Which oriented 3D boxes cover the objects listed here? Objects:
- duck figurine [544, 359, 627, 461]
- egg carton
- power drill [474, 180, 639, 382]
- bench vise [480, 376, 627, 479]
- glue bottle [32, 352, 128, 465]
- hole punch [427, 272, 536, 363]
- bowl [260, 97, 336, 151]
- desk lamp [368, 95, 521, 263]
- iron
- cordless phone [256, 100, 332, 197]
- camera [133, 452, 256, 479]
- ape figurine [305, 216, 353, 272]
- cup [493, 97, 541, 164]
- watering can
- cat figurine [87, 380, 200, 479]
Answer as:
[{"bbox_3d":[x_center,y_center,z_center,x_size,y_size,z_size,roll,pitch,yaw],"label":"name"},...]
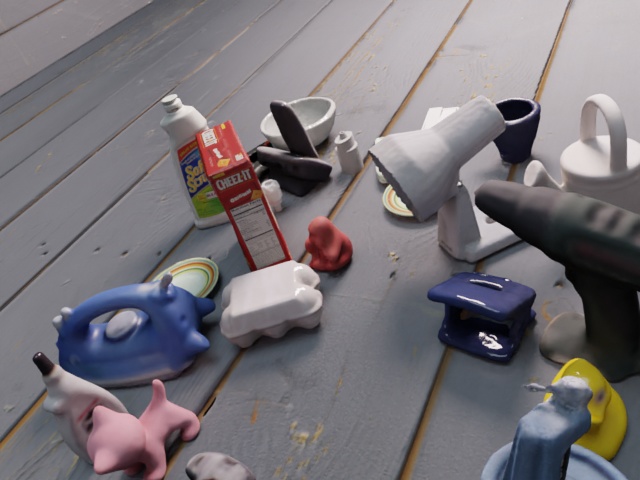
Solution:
[{"bbox_3d":[0.259,0.153,0.563,0.077,0.086,0.104,-5,39,21],"label":"duck figurine"},{"bbox_3d":[-0.069,0.091,0.818,0.150,0.069,0.107,-18,36,4],"label":"egg carton"},{"bbox_3d":[0.274,0.043,0.594,0.228,0.209,0.076,17,50,40],"label":"power drill"},{"bbox_3d":[0.162,0.213,0.417,0.121,0.220,0.208,12,47,37],"label":"bench vise"},{"bbox_3d":[-0.299,0.198,0.701,0.037,0.173,0.078,4,42,30],"label":"glue bottle"},{"bbox_3d":[0.195,0.075,0.691,0.108,0.091,0.101,14,48,38],"label":"hole punch"},{"bbox_3d":[-0.039,-0.236,1.226,0.167,0.075,0.167,-13,36,10],"label":"bowl"},{"bbox_3d":[0.186,-0.079,0.792,0.203,0.214,0.117,-24,36,-5],"label":"desk lamp"},{"bbox_3d":[-0.288,0.125,0.817,0.258,0.142,0.118,-15,36,7],"label":"iron"},{"bbox_3d":[-0.066,-0.187,1.081,0.147,0.185,0.094,18,51,41],"label":"cordless phone"},{"bbox_3d":[-0.152,0.279,0.585,0.136,0.101,0.143,10,45,35],"label":"camera"},{"bbox_3d":[0.008,0.003,0.876,0.076,0.092,0.077,-22,36,-2],"label":"ape figurine"},{"bbox_3d":[0.310,-0.176,0.960,0.117,0.095,0.092,-5,39,21],"label":"cup"},{"bbox_3d":[0.358,-0.092,0.742,0.173,0.194,0.100,-28,36,-10],"label":"watering can"},{"bbox_3d":[-0.217,0.225,0.672,0.067,0.118,0.128,7,44,33],"label":"cat figurine"}]
